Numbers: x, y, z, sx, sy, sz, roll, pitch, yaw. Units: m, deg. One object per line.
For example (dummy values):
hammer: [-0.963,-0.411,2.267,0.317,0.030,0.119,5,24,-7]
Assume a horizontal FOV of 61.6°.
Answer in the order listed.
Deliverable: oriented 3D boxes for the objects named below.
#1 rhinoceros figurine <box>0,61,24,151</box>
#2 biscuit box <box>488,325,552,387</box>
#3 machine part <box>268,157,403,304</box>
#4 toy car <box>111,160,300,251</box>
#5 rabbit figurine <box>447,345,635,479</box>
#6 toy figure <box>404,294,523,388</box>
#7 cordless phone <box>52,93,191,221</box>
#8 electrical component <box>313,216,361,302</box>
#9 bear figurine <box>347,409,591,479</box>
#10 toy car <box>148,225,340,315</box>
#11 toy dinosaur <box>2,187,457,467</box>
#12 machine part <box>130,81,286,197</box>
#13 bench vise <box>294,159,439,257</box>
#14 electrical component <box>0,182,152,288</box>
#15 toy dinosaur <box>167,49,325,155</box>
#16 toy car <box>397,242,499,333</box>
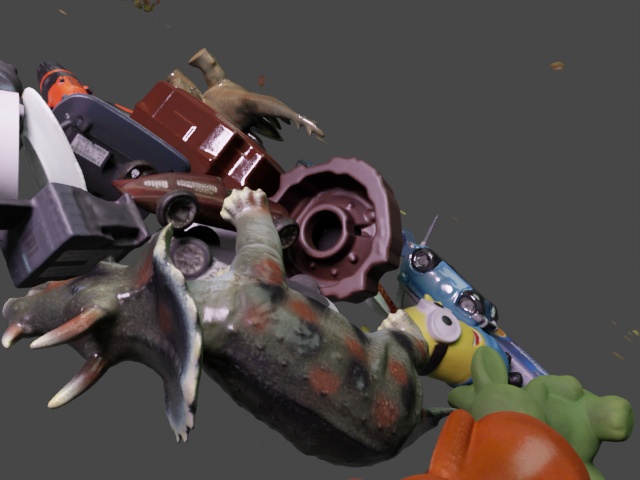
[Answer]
rhinoceros figurine: [-0.346,-0.140,0.555,0.112,0.073,0.191,33,9,-41]
biscuit box: [0.241,0.159,0.762,0.062,0.059,0.203,19,20,-40]
machine part: [0.011,-0.007,0.615,0.180,0.179,0.056,41,7,29]
toy car: [-0.104,-0.035,0.531,0.089,0.053,0.202,36,13,38]
rabbit figurine: [0.209,0.173,0.540,0.170,0.121,0.159,22,11,-42]
toy figure: [0.162,0.138,0.643,0.180,0.089,0.082,34,-2,-27]
cordless phone: [-0.239,-0.108,0.617,0.146,0.088,0.184,34,4,-34]
electrical component: [-0.001,-0.002,0.693,0.134,0.115,0.058,41,13,32]
bear figurine: [0.088,0.187,0.334,0.196,0.131,0.120,-13,43,-44]
toy car: [-0.072,0.043,0.526,0.202,0.056,0.073,26,10,-8]
toy dinosaur: [-0.007,0.096,0.395,0.404,0.131,0.192,32,27,-18]
machine part: [-0.141,-0.112,0.721,0.201,0.087,0.201,37,-3,20]
bench vise: [0.056,-0.032,0.856,0.241,0.128,0.224,23,20,-6]
electrical component: [-0.192,-0.004,0.384,0.048,0.075,0.119,60,20,15]
toy dinosaur: [-0.153,-0.205,0.876,0.198,0.105,0.472,42,-11,-28]
toy car: [0.164,0.086,0.751,0.162,0.103,0.109,50,13,34]
